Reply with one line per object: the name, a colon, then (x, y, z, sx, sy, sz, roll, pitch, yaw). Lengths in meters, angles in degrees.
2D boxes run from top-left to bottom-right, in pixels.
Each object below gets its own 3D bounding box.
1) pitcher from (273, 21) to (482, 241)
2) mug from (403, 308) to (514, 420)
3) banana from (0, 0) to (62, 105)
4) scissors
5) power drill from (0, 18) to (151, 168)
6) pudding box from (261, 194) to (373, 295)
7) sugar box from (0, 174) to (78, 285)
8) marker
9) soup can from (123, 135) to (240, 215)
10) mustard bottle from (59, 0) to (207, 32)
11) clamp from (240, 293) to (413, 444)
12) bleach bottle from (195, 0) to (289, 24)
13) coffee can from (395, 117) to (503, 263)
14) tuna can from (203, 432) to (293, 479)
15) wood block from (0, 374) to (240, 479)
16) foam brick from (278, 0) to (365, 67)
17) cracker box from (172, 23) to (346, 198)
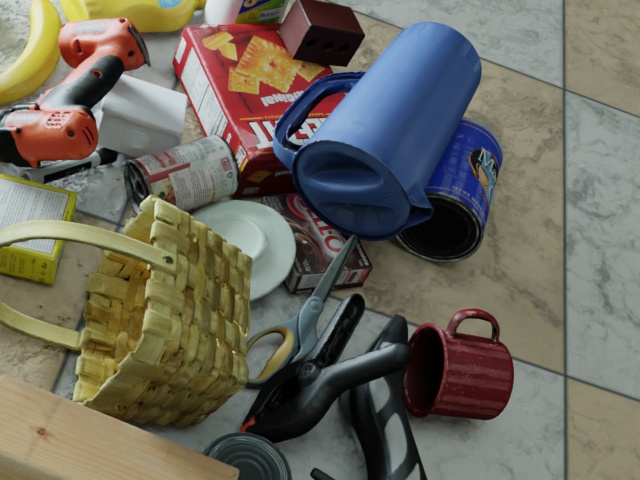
pitcher: (0.071, -0.129, 1.136, 0.149, 0.145, 0.242, 51, 51, -22)
mug: (0.139, 0.121, 1.043, 0.081, 0.117, 0.093, 11, 15, -21)
banana: (-0.322, -0.207, 1.178, 0.069, 0.037, 0.197, 23, 46, -4)
scissors: (0.003, 0.085, 1.051, 0.096, 0.016, 0.201, 45, 63, 7)
power drill: (-0.271, -0.147, 1.080, 0.185, 0.057, 0.187, 4, 48, 27)
pudding box: (-0.008, 0.001, 1.131, 0.089, 0.039, 0.113, -6, 54, -27)
sugar box: (-0.328, -0.022, 1.012, 0.176, 0.048, 0.093, 13, 47, -8)
marker: (-0.253, -0.076, 1.093, 0.020, 0.020, 0.120, 44, 38, 16)
soup can: (-0.142, -0.064, 1.101, 0.102, 0.069, 0.068, -21, 62, -27)
mustard bottle: (-0.209, -0.290, 1.283, 0.191, 0.058, 0.096, -15, 56, -32)
clamp: (-0.002, 0.120, 0.977, 0.039, 0.171, 0.120, 54, 5, -26)
bleach bottle: (-0.069, -0.325, 1.239, 0.102, 0.251, 0.068, -15, 59, -33)
coffee can: (0.145, -0.058, 1.203, 0.103, 0.103, 0.140, 24, 46, -2)
tuna can: (-0.068, 0.211, 0.928, 0.086, 0.034, 0.086, 12, 48, -14)
wood block: (-0.179, 0.198, 0.837, 0.206, 0.090, 0.090, 23, 27, -3)
foam brick: (0.002, -0.241, 1.238, 0.078, 0.053, 0.051, 2, 50, -32)
cracker box: (-0.055, -0.156, 1.223, 0.163, 0.072, 0.214, -7, 55, -30)
